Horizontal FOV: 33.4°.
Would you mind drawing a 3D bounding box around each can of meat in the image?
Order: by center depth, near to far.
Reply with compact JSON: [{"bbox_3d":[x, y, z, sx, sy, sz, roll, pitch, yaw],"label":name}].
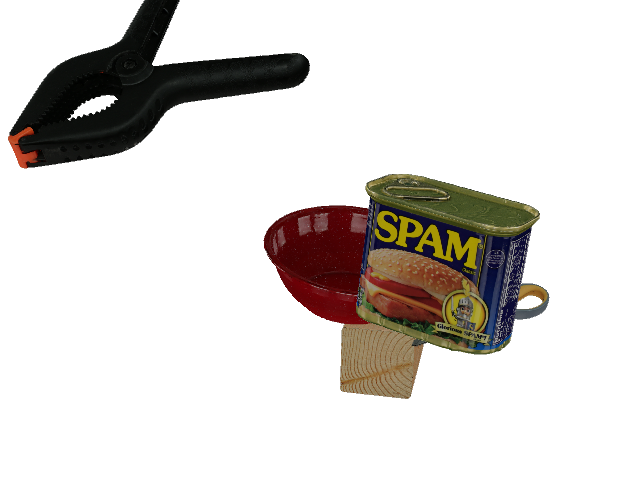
[{"bbox_3d":[0.073,0.014,0.645,0.102,0.084,0.057,18,23,29],"label":"can of meat"}]

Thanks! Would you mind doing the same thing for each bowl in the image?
[{"bbox_3d":[0.028,0.028,0.962,0.162,0.055,0.162,5,29,-3],"label":"bowl"}]

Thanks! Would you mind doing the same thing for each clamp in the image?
[{"bbox_3d":[-0.123,-0.112,0.764,0.165,0.036,0.209,34,62,28],"label":"clamp"}]

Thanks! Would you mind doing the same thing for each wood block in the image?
[{"bbox_3d":[0.088,0.118,1.392,0.091,0.090,0.206,5,19,10],"label":"wood block"}]

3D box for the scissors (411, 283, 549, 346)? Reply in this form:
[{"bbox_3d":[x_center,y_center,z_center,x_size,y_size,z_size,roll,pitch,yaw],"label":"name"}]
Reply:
[{"bbox_3d":[0.158,0.066,1.152,0.201,0.016,0.096,-9,39,-29],"label":"scissors"}]
